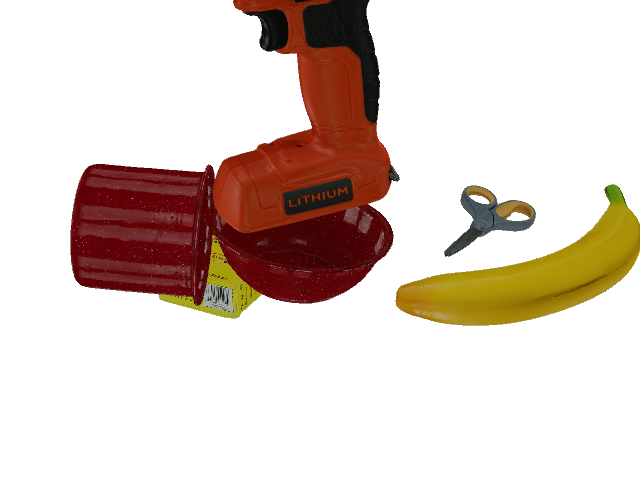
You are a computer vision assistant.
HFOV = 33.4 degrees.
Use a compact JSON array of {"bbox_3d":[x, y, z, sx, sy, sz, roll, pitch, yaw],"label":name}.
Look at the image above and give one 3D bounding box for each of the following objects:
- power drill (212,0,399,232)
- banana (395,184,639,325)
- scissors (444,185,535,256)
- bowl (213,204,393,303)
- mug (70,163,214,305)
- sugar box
[{"bbox_3d":[-0.025,-0.098,0.575,0.184,0.188,0.057,-13,39,-18],"label":"power drill"},{"bbox_3d":[0.146,0.020,0.704,0.197,0.037,0.070,-22,35,-24],"label":"banana"},{"bbox_3d":[0.165,-0.025,1.181,0.096,0.016,0.201,35,32,32],"label":"scissors"},{"bbox_3d":[-0.020,0.008,0.926,0.162,0.055,0.162,6,28,-3],"label":"bowl"},{"bbox_3d":[-0.115,-0.011,0.710,0.081,0.093,0.117,5,19,0],"label":"mug"},{"bbox_3d":[-0.087,0.018,1.136,0.093,0.048,0.176,13,31,21],"label":"sugar box"}]
